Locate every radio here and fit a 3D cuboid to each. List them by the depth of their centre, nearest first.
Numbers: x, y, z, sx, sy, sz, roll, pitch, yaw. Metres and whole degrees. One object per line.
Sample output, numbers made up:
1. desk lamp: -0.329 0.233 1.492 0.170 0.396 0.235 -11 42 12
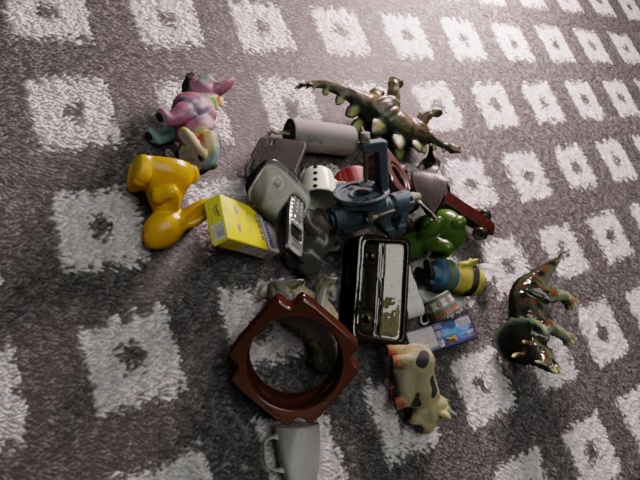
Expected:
1. radio: 0.115 0.104 1.145 0.131 0.073 0.229 9 77 -24

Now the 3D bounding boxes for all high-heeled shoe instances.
1. high-heeled shoe: 0.270 -0.122 1.326 0.086 0.145 0.249 3 55 13

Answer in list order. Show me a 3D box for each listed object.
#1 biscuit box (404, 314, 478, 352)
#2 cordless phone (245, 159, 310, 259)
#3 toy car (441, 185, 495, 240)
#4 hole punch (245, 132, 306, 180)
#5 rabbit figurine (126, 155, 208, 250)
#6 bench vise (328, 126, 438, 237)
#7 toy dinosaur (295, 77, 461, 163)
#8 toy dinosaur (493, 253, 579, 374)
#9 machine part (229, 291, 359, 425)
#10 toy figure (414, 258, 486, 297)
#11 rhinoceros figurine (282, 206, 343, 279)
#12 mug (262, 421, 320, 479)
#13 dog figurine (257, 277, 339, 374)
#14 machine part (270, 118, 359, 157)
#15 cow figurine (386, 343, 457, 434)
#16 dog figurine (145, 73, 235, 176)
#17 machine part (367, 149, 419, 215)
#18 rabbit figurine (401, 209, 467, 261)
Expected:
1. biscuit box: 0.260 0.219 1.206 0.202 0.063 0.059 -8 71 -32
2. cordless phone: -0.084 -0.056 1.065 0.146 0.089 0.184 43 29 -37
3. toy car: 0.370 -0.072 1.409 0.202 0.053 0.089 32 46 -8
4. hole punch: -0.095 -0.160 1.191 0.116 0.092 0.142 13 60 11
5. rabbit figurine: -0.293 -0.065 1.029 0.162 0.122 0.173 9 77 -35
6. bench vise: 0.121 -0.113 1.131 0.224 0.240 0.129 -10 28 -9
7. toy dinosaur: 0.163 -0.320 1.386 0.471 0.105 0.198 25 61 -11
8. toy dinosaur: 0.538 0.170 1.355 0.192 0.131 0.405 27 51 -16
9. machine part: -0.046 0.211 0.977 0.201 0.087 0.201 41 91 -8
10. toy figure: 0.315 0.090 1.288 0.180 0.082 0.089 5 76 -31
11. rhinoceros figurine: -0.002 -0.004 1.163 0.112 0.073 0.190 35 55 -8
12. mug: -0.048 0.383 0.953 0.109 0.081 0.107 1 76 -32
13. dog figurine: -0.033 0.172 1.059 0.172 0.121 0.190 -2 84 6
14. machine part: 0.001 -0.242 1.274 0.243 0.079 0.079 2 67 -29
15. cow figurine: 0.207 0.304 1.100 0.127 0.085 0.194 -8 102 -2
16. dog figurine: -0.244 -0.257 1.134 0.191 0.108 0.219 44 52 -3
17. machine part: 0.174 -0.139 1.282 0.179 0.056 0.179 43 29 -31
18. rabbit figurine: 0.260 0.005 1.270 0.170 0.159 0.121 -25 91 -19
